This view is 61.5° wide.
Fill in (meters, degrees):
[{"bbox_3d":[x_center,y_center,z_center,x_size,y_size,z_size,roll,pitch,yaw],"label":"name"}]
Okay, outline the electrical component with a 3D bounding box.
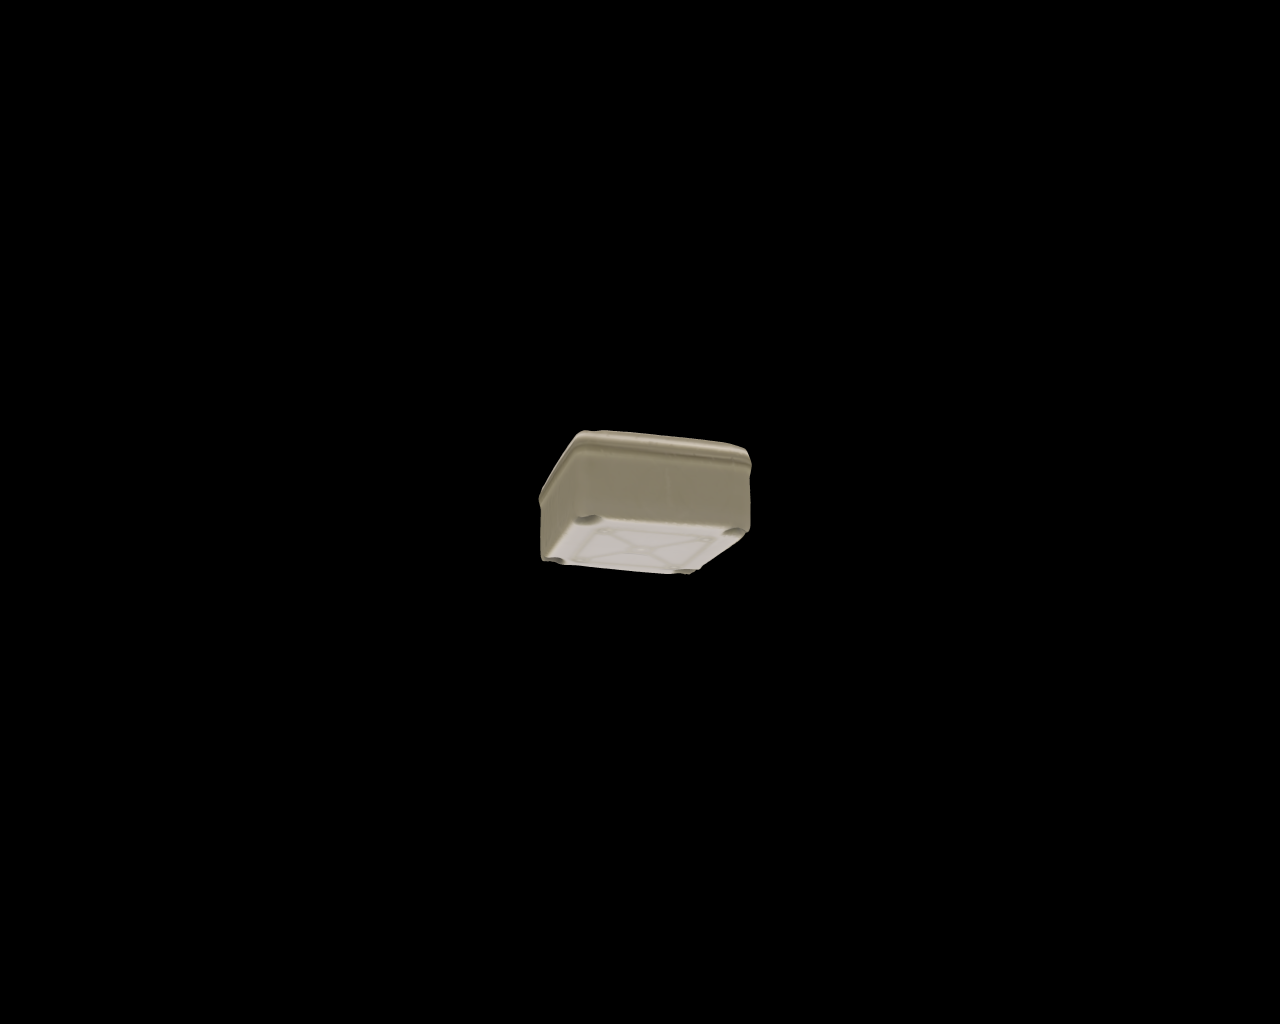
[{"bbox_3d":[0.001,-0.003,0.650,0.109,0.056,0.108,6,-19,-16],"label":"electrical component"}]
